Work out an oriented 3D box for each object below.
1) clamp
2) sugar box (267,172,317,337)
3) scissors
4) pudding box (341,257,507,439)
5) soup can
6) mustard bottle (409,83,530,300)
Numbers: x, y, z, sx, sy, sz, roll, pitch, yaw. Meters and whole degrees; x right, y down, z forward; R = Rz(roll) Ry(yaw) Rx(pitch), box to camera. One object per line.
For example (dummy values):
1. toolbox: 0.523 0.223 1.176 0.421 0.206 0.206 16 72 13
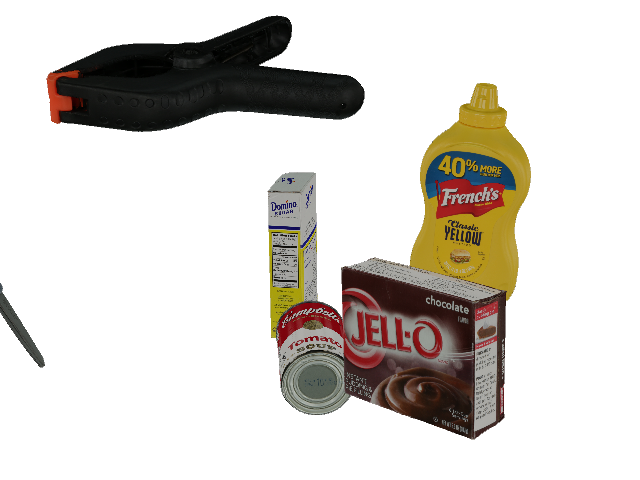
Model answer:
1. clamp: -0.071 -0.098 0.617 0.171 0.039 0.120 -4 26 -15
2. sugar box: -0.032 0.016 1.232 0.048 0.176 0.093 0 17 10
3. scissors: -0.332 0.030 1.085 0.016 0.201 0.096 -26 27 23
4. pudding box: 0.064 0.066 0.683 0.114 0.090 0.039 12 22 42
5. soup can: -0.007 0.108 0.994 0.068 0.068 0.102 0 23 -4
6. mustard bottle: 0.136 -0.044 0.946 0.096 0.192 0.058 11 21 18
